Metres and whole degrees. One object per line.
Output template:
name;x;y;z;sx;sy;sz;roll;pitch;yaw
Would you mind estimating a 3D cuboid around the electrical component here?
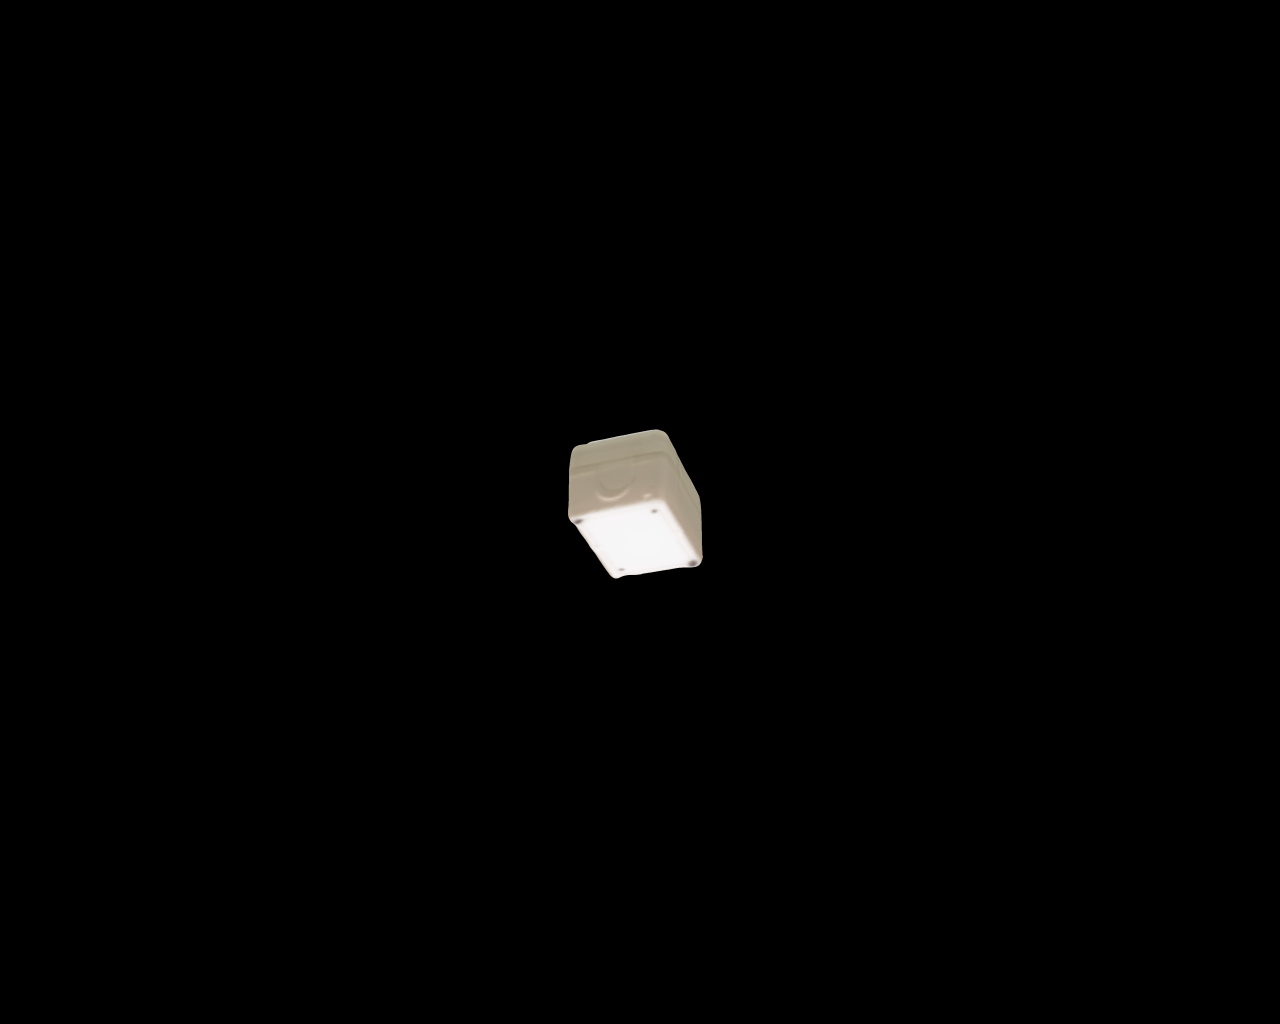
electrical component;0.001;-0.003;0.650;0.062;0.061;0.096;-10;-34;15
